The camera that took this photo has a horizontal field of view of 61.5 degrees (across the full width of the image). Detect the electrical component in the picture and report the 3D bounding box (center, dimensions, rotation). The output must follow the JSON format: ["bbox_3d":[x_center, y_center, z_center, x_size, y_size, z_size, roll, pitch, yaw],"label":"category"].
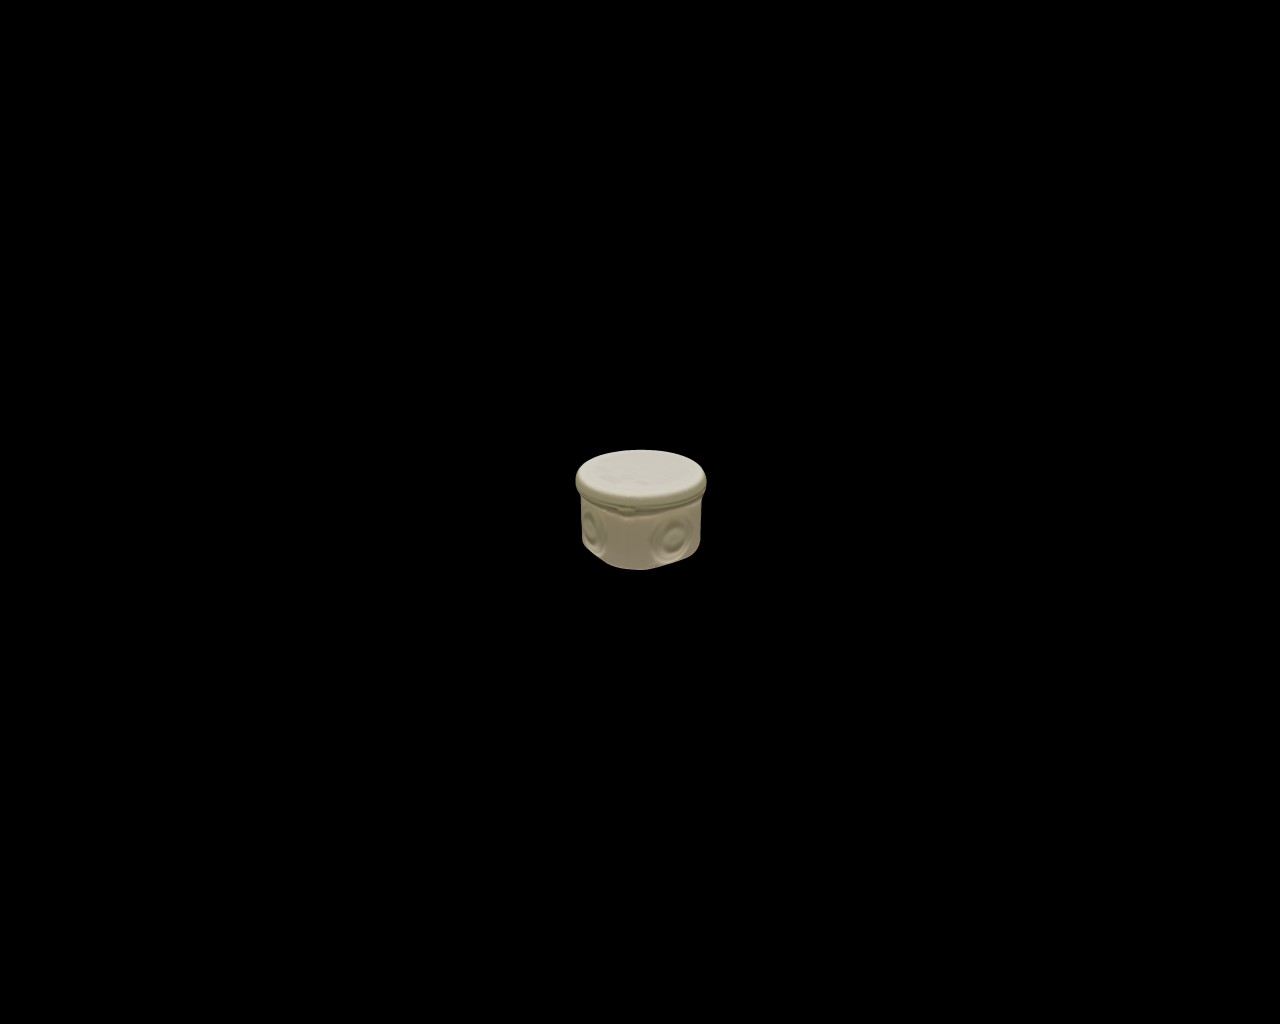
[{"bbox_3d":[0.001,-0.003,0.650,0.080,0.050,0.080,0,24,0],"label":"electrical component"}]
